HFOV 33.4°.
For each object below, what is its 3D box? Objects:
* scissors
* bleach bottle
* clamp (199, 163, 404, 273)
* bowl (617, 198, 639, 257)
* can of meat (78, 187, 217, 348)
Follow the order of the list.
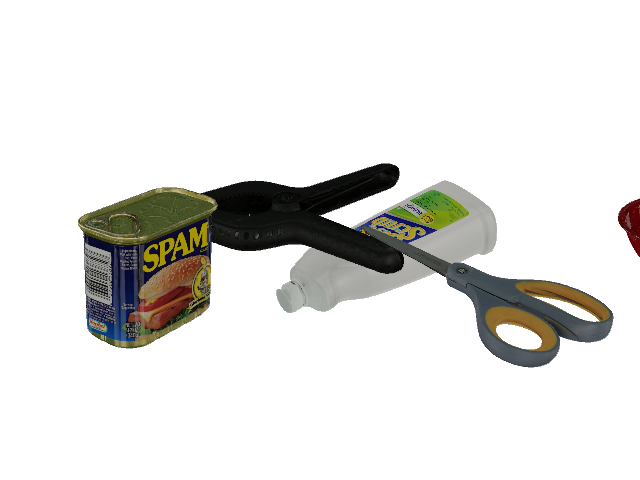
[{"bbox_3d":[0.094,0.036,0.722,0.202,0.016,0.096,17,34,27],"label":"scissors"},{"bbox_3d":[0.068,0.019,1.178,0.250,0.068,0.103,-26,42,-24],"label":"bleach bottle"},{"bbox_3d":[-0.023,-0.028,0.954,0.210,0.036,0.164,4,31,9],"label":"clamp"},{"bbox_3d":[0.396,0.002,1.127,0.162,0.055,0.162,-3,23,1],"label":"bowl"},{"bbox_3d":[-0.120,0.018,0.751,0.058,0.084,0.101,17,26,29],"label":"can of meat"}]
